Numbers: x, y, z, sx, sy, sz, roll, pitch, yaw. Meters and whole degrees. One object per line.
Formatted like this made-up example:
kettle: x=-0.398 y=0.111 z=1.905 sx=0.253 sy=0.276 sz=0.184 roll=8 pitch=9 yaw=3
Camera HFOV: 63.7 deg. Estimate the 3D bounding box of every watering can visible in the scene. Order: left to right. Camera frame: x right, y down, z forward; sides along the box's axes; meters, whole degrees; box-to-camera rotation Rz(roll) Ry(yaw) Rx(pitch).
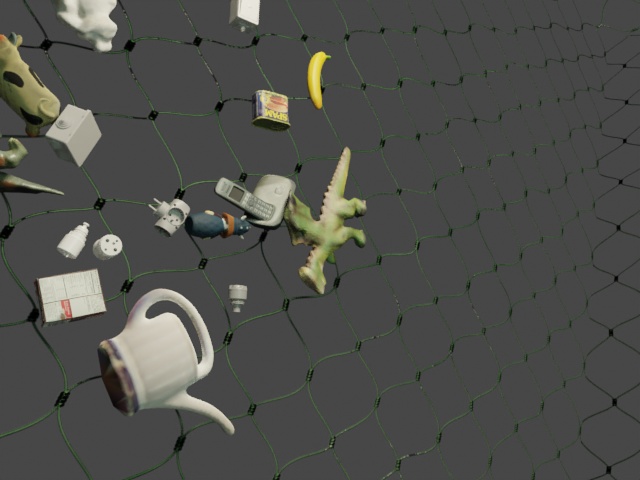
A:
watering can: x=-0.307 y=0.277 z=1.035 sx=0.227 sy=0.103 sz=0.347 roll=-22 pitch=92 yaw=-37

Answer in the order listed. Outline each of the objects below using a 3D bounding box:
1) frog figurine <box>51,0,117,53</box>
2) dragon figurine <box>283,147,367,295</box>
frog figurine: x=-0.496 y=-0.491 z=1.112 sx=0.155 sy=0.123 sz=0.140 roll=80 pitch=31 yaw=-42
dragon figurine: x=0.004 y=-0.066 z=1.309 sx=0.242 sy=0.121 sz=0.414 roll=14 pitch=71 yaw=-52
